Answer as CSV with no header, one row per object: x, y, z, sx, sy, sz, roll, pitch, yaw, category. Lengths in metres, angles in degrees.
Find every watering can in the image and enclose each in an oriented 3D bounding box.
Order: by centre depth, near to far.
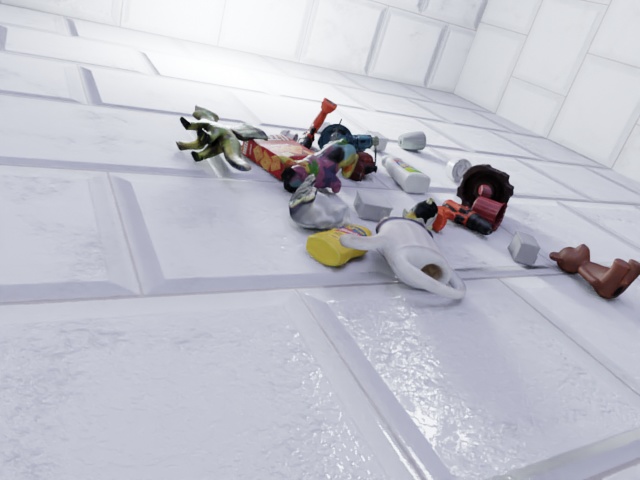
0.176,0.019,1.131,0.345,0.102,0.229,27,22,-21,watering can

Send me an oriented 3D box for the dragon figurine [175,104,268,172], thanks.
-0.254,-0.296,1.467,0.415,0.119,0.246,33,40,31,dragon figurine

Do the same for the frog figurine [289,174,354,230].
0.004,-0.064,1.264,0.157,0.122,0.139,46,2,-26,frog figurine
